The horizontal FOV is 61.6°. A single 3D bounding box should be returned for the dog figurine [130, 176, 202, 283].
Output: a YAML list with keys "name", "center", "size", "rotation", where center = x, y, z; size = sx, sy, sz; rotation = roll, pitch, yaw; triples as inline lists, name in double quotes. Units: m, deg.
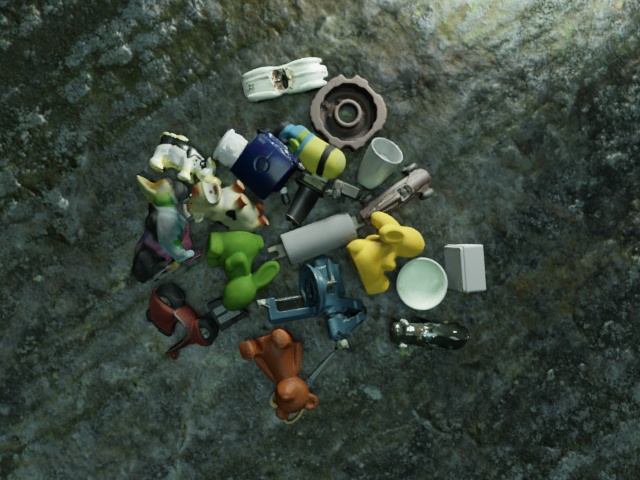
- name: "dog figurine"
  center: [-0.365, -0.034, 1.201]
  size: [0.192, 0.108, 0.219]
  rotation: [-28, 85, 6]

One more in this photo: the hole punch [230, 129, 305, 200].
- name: "hole punch"
  center: [-0.123, -0.165, 1.201]
  size: [0.142, 0.092, 0.115]
  rotation: [43, 124, 6]

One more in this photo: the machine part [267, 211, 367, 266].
- name: "machine part"
  center: [-0.003, -0.004, 1.248]
  size: [0.243, 0.079, 0.079]
  rotation: [-20, 92, -6]

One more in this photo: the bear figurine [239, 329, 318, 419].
- name: "bear figurine"
  center: [-0.088, 0.305, 1.210]
  size: [0.120, 0.132, 0.196]
  rotation: [-18, 78, 12]

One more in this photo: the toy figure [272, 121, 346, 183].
- name: "toy figure"
  center: [-0.025, -0.204, 1.232]
  size: [0.180, 0.089, 0.082]
  rotation: [41, 58, 3]

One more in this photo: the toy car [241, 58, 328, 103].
- name: "toy car"
  center: [-0.081, -0.370, 1.247]
  size: [0.202, 0.056, 0.073]
  rotation: [-14, 92, -5]

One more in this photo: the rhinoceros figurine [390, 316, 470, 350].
- name: "rhinoceros figurine"
  center: [0.253, 0.224, 1.256]
  size: [0.190, 0.112, 0.073]
  rotation: [8, 92, -13]

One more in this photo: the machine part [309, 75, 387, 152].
- name: "machine part"
  center: [0.063, -0.294, 1.262]
  size: [0.179, 0.056, 0.179]
  rotation: [0, 91, -4]

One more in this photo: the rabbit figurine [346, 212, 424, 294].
- name: "rabbit figurine"
  center: [0.150, 0.014, 1.216]
  size: [0.173, 0.122, 0.162]
  rotation: [-19, 124, -1]

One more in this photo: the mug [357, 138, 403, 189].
- name: "mug"
  center: [0.131, -0.179, 1.252]
  size: [0.081, 0.109, 0.107]
  rotation: [27, 131, -11]

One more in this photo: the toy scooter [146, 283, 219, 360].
- name: "toy scooter"
  center: [-0.329, 0.195, 1.222]
  size: [0.184, 0.075, 0.135]
  rotation: [41, 107, 3]

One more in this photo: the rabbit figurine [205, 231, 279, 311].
- name: "rabbit figurine"
  center: [-0.179, 0.076, 1.208]
  size: [0.159, 0.121, 0.170]
  rotation: [-1, 72, -20]

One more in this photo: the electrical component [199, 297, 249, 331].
- name: "electrical component"
  center: [-0.231, 0.169, 1.244]
  size: [0.119, 0.048, 0.074]
  rotation: [-25, 92, -6]

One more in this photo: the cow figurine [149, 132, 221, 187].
- name: "cow figurine"
  center: [-0.296, -0.178, 1.227]
  size: [0.167, 0.068, 0.098]
  rotation: [21, 83, -6]

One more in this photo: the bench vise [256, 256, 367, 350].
- name: "bench vise"
  center: [-0.023, 0.152, 1.216]
  size: [0.241, 0.129, 0.223]
  rotation: [-6, 83, -22]

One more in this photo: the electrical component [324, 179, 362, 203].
- name: "electrical component"
  center: [0.053, -0.108, 1.244]
  size: [0.078, 0.102, 0.045]
  rotation: [26, 92, 5]

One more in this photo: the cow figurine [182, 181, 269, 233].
- name: "cow figurine"
  center: [-0.213, -0.069, 1.183]
  size: [0.127, 0.194, 0.085]
  rotation: [-30, 57, 12]

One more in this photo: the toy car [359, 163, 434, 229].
- name: "toy car"
  center: [0.181, -0.102, 1.262]
  size: [0.202, 0.053, 0.089]
  rotation: [-34, 96, -18]

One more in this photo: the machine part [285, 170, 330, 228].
- name: "machine part"
  center: [-0.037, -0.097, 1.261]
  size: [0.084, 0.039, 0.139]
  rotation: [27, 78, -13]
